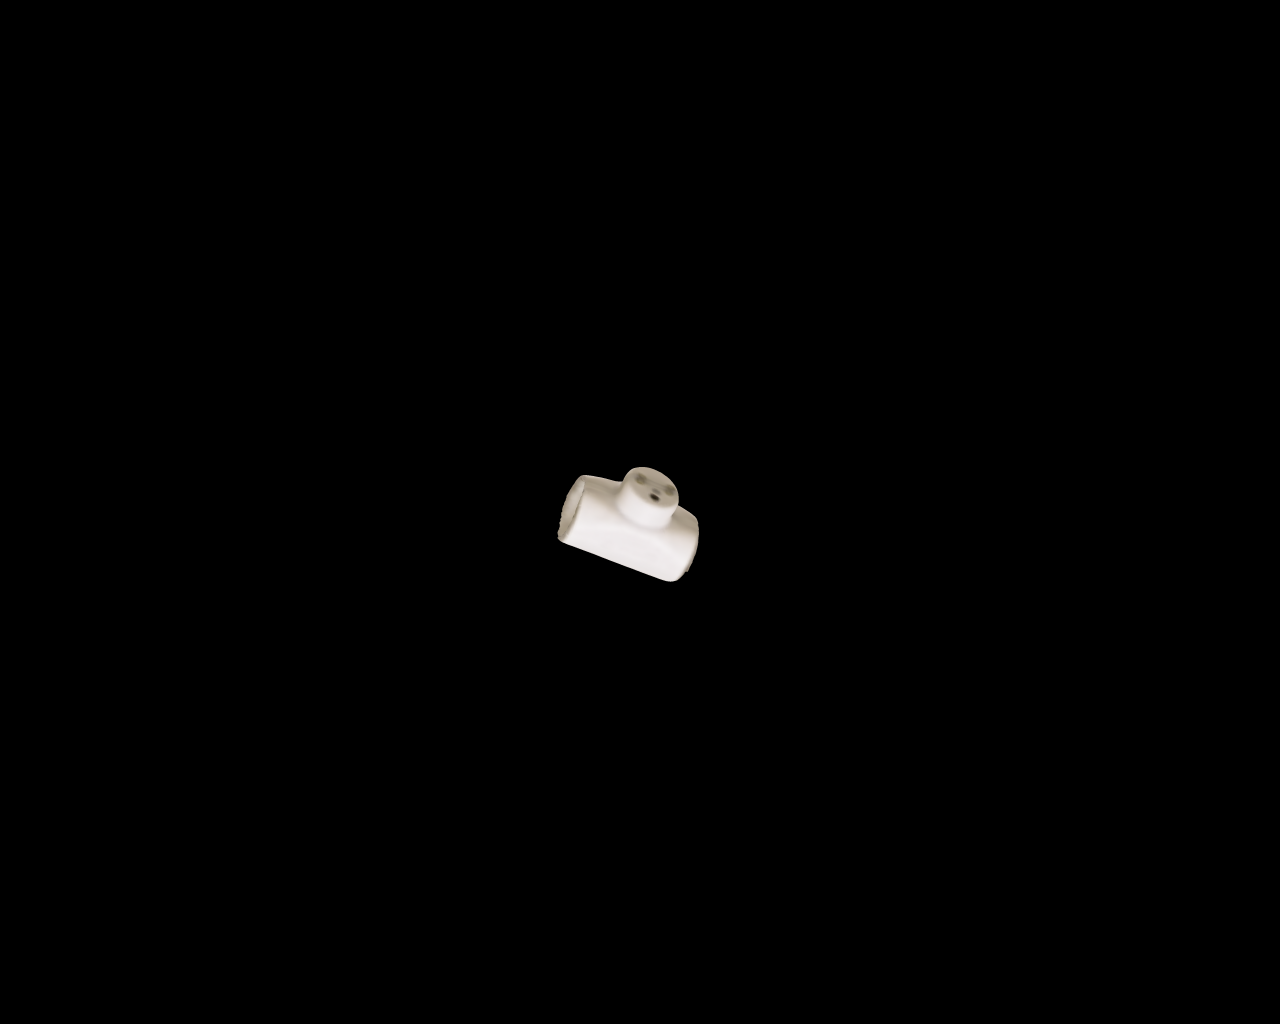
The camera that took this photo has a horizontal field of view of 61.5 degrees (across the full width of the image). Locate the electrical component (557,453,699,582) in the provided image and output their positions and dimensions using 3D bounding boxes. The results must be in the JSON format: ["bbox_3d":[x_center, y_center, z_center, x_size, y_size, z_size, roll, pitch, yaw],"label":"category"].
[{"bbox_3d":[0.001,-0.003,0.650,0.077,0.079,0.044,21,35,-15],"label":"electrical component"}]
